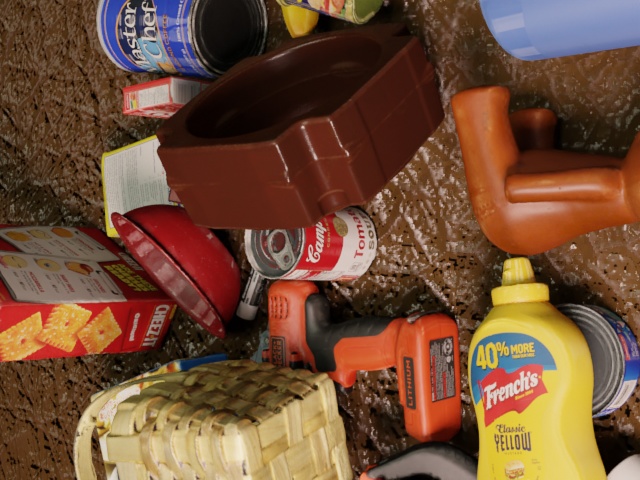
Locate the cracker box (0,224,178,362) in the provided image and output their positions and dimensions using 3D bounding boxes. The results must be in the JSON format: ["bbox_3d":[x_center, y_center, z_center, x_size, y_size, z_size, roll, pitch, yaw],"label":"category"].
[{"bbox_3d":[-0.277,0.051,1.080,0.164,0.213,0.072,36,112,36],"label":"cracker box"}]

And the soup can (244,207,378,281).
[{"bbox_3d":[-0.006,0.001,0.922,0.069,0.102,0.068,-3,85,41],"label":"soup can"}]

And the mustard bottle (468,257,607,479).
[{"bbox_3d":[0.150,0.108,0.760,0.096,0.058,0.191,-16,74,51],"label":"mustard bottle"}]

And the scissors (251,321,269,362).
[{"bbox_3d":[-0.062,0.102,1.021,0.096,0.016,0.202,3,89,41],"label":"scissors"}]

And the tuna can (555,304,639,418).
[{"bbox_3d":[0.192,0.090,0.791,0.086,0.033,0.086,-3,85,41],"label":"tuna can"}]

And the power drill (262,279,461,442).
[{"bbox_3d":[0.029,0.126,0.913,0.188,0.057,0.184,0,96,40],"label":"power drill"}]

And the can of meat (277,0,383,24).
[{"bbox_3d":[0.008,-0.240,0.903,0.084,0.057,0.102,23,139,30],"label":"can of meat"}]

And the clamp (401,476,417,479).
[{"bbox_3d":[0.060,0.312,0.890,0.165,0.036,0.210,-42,63,31],"label":"clamp"}]

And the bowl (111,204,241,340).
[{"bbox_3d":[-0.127,0.019,1.022,0.055,0.162,0.162,-43,52,-15],"label":"bowl"}]

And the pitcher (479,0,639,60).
[{"bbox_3d":[0.229,-0.205,0.717,0.243,0.144,0.149,-5,55,43],"label":"pitcher"}]

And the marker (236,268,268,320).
[{"bbox_3d":[-0.053,0.018,1.016,0.020,0.020,0.121,30,107,38],"label":"marker"}]

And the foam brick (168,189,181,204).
[{"bbox_3d":[-0.100,-0.066,0.989,0.051,0.053,0.078,12,90,26],"label":"foam brick"}]

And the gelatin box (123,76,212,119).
[{"bbox_3d":[-0.137,-0.137,1.053,0.073,0.089,0.030,-3,88,41],"label":"gelatin box"}]

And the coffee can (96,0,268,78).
[{"bbox_3d":[-0.136,-0.212,1.047,0.141,0.102,0.103,12,95,40],"label":"coffee can"}]

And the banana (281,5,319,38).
[{"bbox_3d":[-0.050,-0.262,1.002,0.198,0.069,0.037,51,159,19],"label":"banana"}]

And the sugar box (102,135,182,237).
[{"bbox_3d":[-0.149,-0.063,1.088,0.177,0.048,0.093,-12,80,36],"label":"sugar box"}]

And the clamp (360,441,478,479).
[{"bbox_3d":[0.116,0.210,0.819,0.172,0.039,0.120,1,86,19],"label":"clamp"}]
